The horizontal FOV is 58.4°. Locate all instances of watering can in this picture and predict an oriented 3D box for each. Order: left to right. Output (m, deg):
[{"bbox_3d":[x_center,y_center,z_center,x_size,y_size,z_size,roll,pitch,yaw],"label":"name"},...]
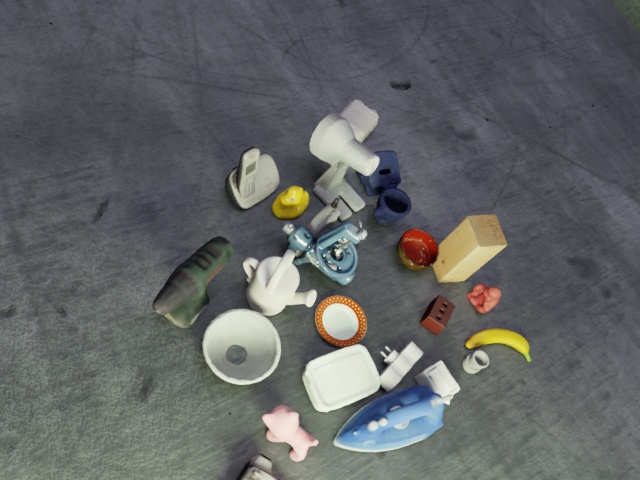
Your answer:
[{"bbox_3d":[-0.090,0.090,1.277,0.173,0.194,0.101,15,57,-12],"label":"watering can"}]

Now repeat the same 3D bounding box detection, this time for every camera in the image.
[{"bbox_3d":[-0.105,0.502,1.091,0.137,0.100,0.143,33,55,0],"label":"camera"}]

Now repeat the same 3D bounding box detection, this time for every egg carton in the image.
[{"bbox_3d":[0.103,-0.342,1.675,0.107,0.069,0.150,35,55,1],"label":"egg carton"}]

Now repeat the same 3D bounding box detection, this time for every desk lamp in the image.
[{"bbox_3d":[0.059,-0.194,1.486,0.118,0.213,0.203,-36,79,-33],"label":"desk lamp"}]

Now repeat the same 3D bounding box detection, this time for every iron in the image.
[{"bbox_3d":[0.163,0.387,1.236,0.259,0.141,0.118,-12,66,-26],"label":"iron"}]

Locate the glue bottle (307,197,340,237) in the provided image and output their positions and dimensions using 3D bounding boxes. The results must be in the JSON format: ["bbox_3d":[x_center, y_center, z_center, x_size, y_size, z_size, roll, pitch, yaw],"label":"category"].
[{"bbox_3d":[0.016,-0.056,1.414,0.078,0.173,0.037,-27,74,-31],"label":"glue bottle"}]

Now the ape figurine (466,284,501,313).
[{"bbox_3d":[0.442,0.149,1.509,0.076,0.092,0.078,16,57,-11],"label":"ape figurine"}]

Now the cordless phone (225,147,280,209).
[{"bbox_3d":[-0.155,-0.174,1.409,0.094,0.185,0.148,44,56,8],"label":"cordless phone"}]

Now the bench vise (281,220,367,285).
[{"bbox_3d":[0.011,0.015,1.343,0.208,0.219,0.121,14,57,-13],"label":"bench vise"}]

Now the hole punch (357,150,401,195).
[{"bbox_3d":[0.173,-0.188,1.600,0.109,0.091,0.101,-13,67,-26],"label":"hole punch"}]

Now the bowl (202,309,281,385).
[{"bbox_3d":[-0.172,0.238,1.233,0.168,0.074,0.167,10,59,-16],"label":"bowl"}]

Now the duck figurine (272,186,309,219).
[{"bbox_3d":[-0.068,-0.107,1.464,0.105,0.086,0.077,-27,74,-31],"label":"duck figurine"}]

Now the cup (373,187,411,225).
[{"bbox_3d":[0.177,-0.076,1.535,0.118,0.095,0.091,-28,74,-31],"label":"cup"}]

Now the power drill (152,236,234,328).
[{"bbox_3d":[-0.270,0.101,1.193,0.075,0.208,0.230,35,55,2],"label":"power drill"}]

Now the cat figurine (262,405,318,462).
[{"bbox_3d":[-0.060,0.385,1.166,0.128,0.117,0.067,35,55,1],"label":"cat figurine"}]
